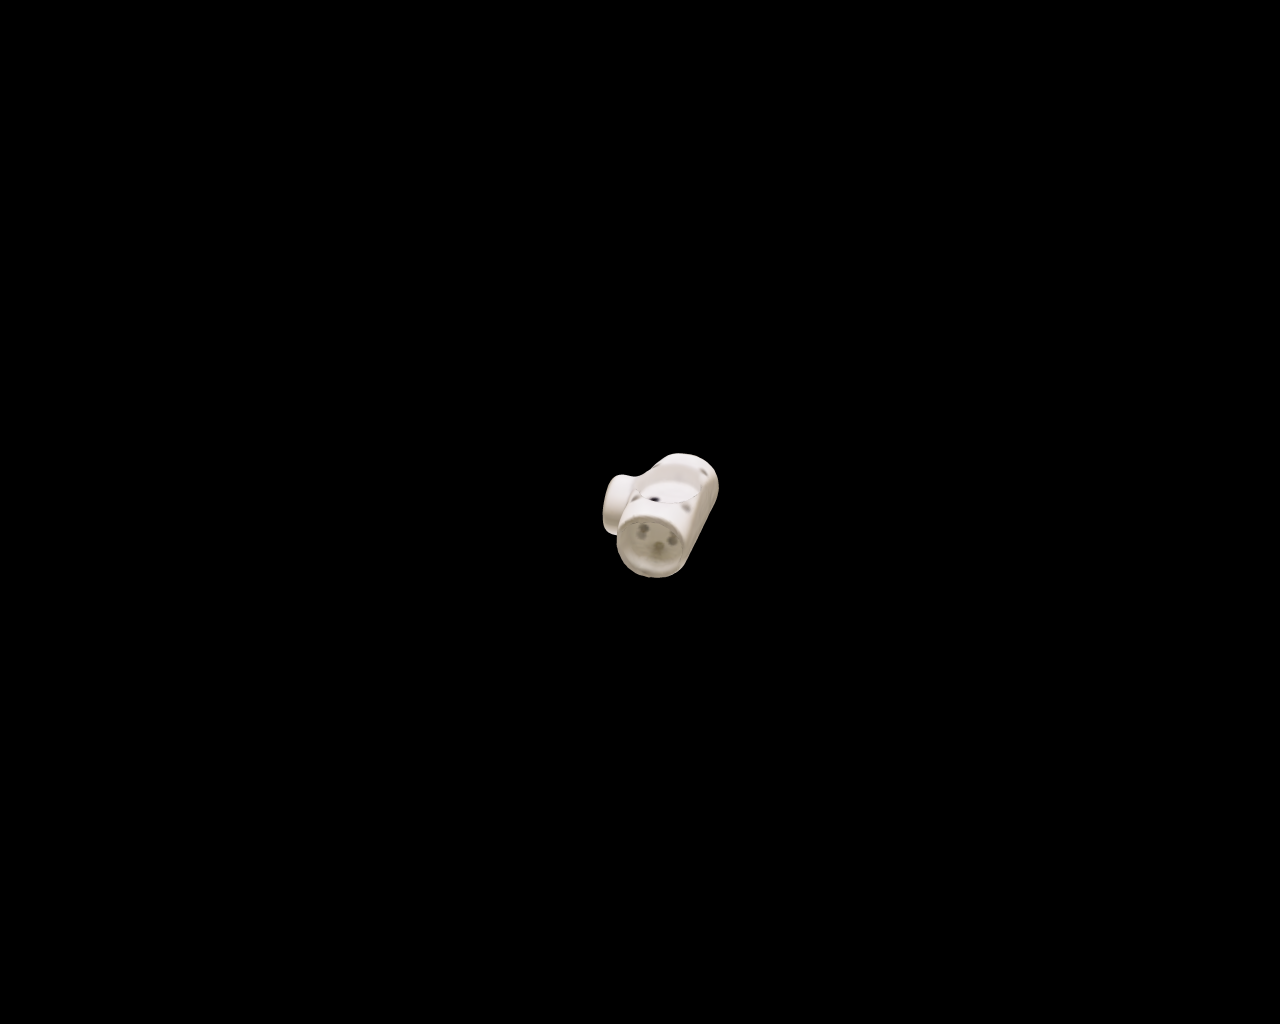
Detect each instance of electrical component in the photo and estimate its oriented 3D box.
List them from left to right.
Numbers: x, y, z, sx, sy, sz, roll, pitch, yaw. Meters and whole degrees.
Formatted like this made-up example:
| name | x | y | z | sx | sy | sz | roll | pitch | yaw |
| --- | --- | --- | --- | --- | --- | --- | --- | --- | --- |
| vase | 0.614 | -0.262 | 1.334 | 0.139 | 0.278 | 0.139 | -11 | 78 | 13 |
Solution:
| name | x | y | z | sx | sy | sz | roll | pitch | yaw |
| --- | --- | --- | --- | --- | --- | --- | --- | --- | --- |
| electrical component | 0.001 | -0.003 | 0.650 | 0.079 | 0.044 | 0.077 | 10 | 35 | 15 |
